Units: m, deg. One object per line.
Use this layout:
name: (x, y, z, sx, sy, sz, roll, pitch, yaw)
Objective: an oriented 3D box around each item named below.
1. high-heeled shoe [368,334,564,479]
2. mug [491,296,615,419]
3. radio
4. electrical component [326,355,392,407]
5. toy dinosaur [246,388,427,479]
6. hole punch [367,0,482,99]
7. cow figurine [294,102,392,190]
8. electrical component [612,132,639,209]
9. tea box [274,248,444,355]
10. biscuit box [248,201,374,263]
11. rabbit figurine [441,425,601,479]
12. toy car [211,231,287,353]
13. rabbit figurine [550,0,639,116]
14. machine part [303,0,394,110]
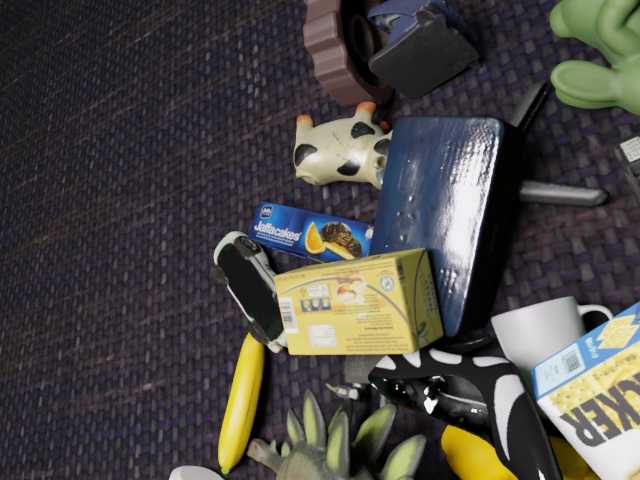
high-heeled shoe: (0.119, 0.162, 0.498, 0.145, 0.086, 0.249, -24, 17, 9)
mug: (0.235, 0.112, 0.521, 0.110, 0.080, 0.107, -18, 76, 23)
radio: (0.133, -0.021, 0.598, 0.131, 0.073, 0.229, 16, 99, 37)
electrical component: (0.053, 0.149, 0.642, 0.078, 0.045, 0.102, 0, 74, 35)
toy dinosaur: (0.026, 0.255, 0.507, 0.472, 0.105, 0.198, 2, 83, 60)
hole punch: (0.131, -0.259, 0.690, 0.116, 0.142, 0.092, -22, 58, 38)
cow figurine: (0.052, -0.112, 0.713, 0.195, 0.085, 0.127, -2, 66, 30)
electrical component: (0.347, -0.080, 0.485, 0.134, 0.115, 0.058, -23, 104, 30)
tea box: (0.038, 0.069, 0.583, 0.170, 0.068, 0.098, -9, 93, 40)
biscuit box: (-0.001, -0.002, 0.722, 0.203, 0.059, 0.062, 14, 81, 36)
rabbit figurine: (0.173, 0.237, 0.495, 0.162, 0.121, 0.173, -33, 40, 17)
toy car: (-0.088, 0.068, 0.757, 0.073, 0.056, 0.202, -51, 57, 16)
rabbit figurine: (0.319, -0.198, 0.553, 0.159, 0.121, 0.170, -24, 76, 27)
machine part: (0.044, -0.265, 0.723, 0.056, 0.179, 0.179, -7, 69, 35)
